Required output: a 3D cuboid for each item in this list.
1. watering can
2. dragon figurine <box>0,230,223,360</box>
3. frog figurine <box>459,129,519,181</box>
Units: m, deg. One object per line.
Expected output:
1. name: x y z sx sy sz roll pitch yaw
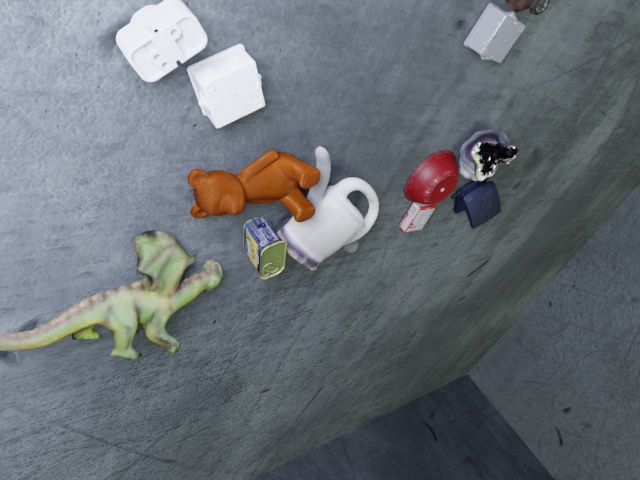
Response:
1. watering can: 0.003 -0.053 1.046 0.223 0.106 0.343 -42 149 6
2. dragon figurine: -0.335 0.087 0.916 0.409 0.123 0.241 8 108 -53
3. frog figurine: 0.405 -0.212 1.292 0.137 0.122 0.160 -57 -177 8
